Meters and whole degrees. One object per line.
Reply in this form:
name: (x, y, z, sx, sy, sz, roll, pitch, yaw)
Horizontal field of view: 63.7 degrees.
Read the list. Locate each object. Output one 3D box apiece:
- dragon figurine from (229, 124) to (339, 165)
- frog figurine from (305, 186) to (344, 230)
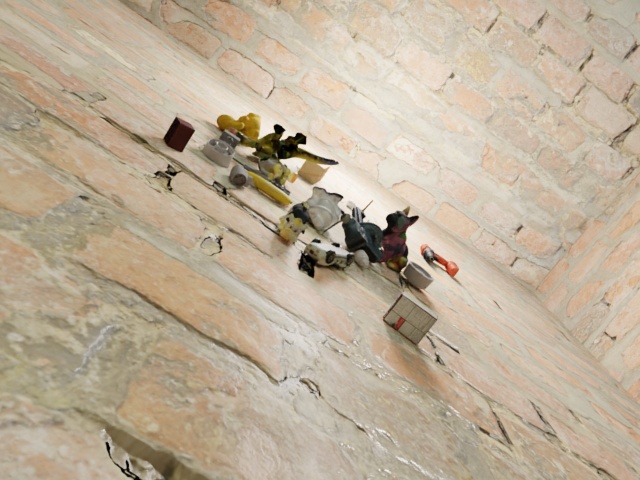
dragon figurine: (-0.150, -0.337, 1.956, 0.408, 0.123, 0.242, 21, -9, -19)
frog figurine: (0.005, -0.087, 1.728, 0.136, 0.163, 0.121, 34, -41, -30)
